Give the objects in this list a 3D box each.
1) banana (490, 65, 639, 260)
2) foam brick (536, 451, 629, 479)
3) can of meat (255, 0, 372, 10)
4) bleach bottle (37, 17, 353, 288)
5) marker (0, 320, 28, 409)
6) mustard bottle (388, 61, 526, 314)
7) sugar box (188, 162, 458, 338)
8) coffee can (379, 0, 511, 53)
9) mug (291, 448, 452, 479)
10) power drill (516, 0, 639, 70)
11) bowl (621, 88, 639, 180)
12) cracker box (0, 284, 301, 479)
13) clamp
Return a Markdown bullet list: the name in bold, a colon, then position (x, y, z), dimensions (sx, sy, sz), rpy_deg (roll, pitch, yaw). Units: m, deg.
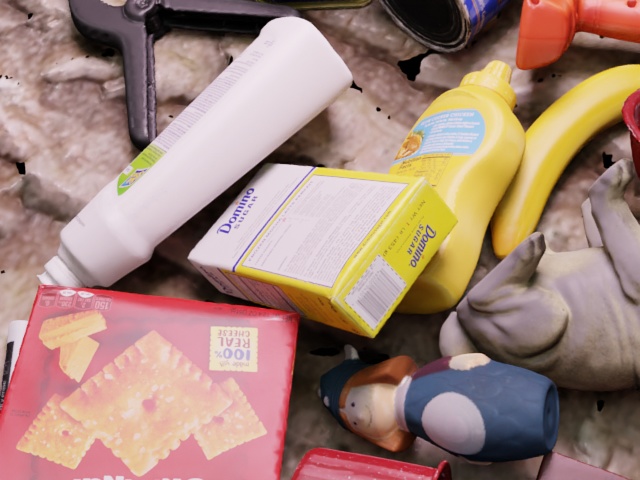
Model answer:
- **banana**: position (0.178, -0.066, 0.738), dimensions (0.197, 0.037, 0.070), rpy_deg (-37, 63, -12)
- **foam brick**: position (0.142, 0.170, 0.612), dimensions (0.053, 0.051, 0.078), rpy_deg (18, 67, 15)
- **can of meat**: position (-0.007, -0.227, 0.824), dimensions (0.102, 0.084, 0.057), rpy_deg (-1, 62, 8)
- **bleach bottle**: position (-0.094, -0.051, 0.748), dimensions (0.250, 0.103, 0.068), rpy_deg (-43, 108, -7)
- **marker**: position (-0.205, 0.112, 0.710), dimensions (0.020, 0.020, 0.121), rpy_deg (-4, 62, 6)
- **mustard bottle**: position (0.086, -0.044, 0.716), dimensions (0.096, 0.058, 0.191), rpy_deg (-5, 51, 53)
- **sugar box**: position (-0.004, 0.001, 0.674), dimensions (0.093, 0.048, 0.176), rpy_deg (-52, 28, -17)
- **coffee can**: position (0.116, -0.223, 0.793), dimensions (0.103, 0.103, 0.140), rpy_deg (39, 74, 24)
- **mug**: position (0.023, 0.174, 0.603), dimensions (0.082, 0.093, 0.117), rpy_deg (7, 51, 17)
- **power drill**: position (0.229, -0.136, 0.715), dimensions (0.188, 0.057, 0.184), rpy_deg (10, 28, 11)
- **bowl**: position (0.264, -0.040, 0.680), dimensions (0.162, 0.055, 0.162), rpy_deg (8, 34, -5)
- **cracker box**: position (-0.104, 0.136, 0.609), dimensions (0.164, 0.072, 0.213), rpy_deg (7, 56, 0)
- **clamp**: position (-0.138, -0.167, 0.837), dimensions (0.210, 0.036, 0.164), rpy_deg (36, 71, 22)
